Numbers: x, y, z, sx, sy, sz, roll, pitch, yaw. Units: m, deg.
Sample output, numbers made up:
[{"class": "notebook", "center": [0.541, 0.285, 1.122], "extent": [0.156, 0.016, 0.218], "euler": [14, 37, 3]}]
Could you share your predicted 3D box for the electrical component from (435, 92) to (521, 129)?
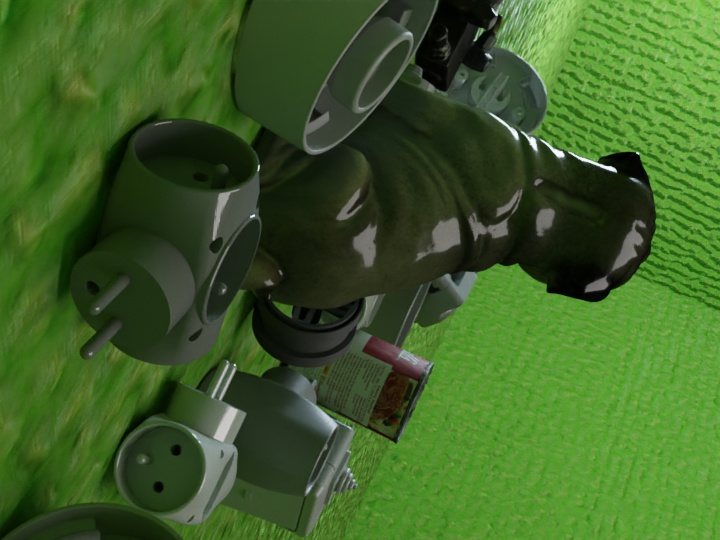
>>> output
[{"class": "electrical component", "center": [0.072, -0.079, 0.883], "extent": [0.150, 0.089, 0.061], "euler": [83, 32, -75]}]

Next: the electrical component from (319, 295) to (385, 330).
[{"class": "electrical component", "center": [0.000, 0.000, 0.815], "extent": [0.077, 0.044, 0.079], "euler": [-43, 155, -71]}]

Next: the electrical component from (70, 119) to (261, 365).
[{"class": "electrical component", "center": [-0.070, 0.000, 0.360], "extent": [0.079, 0.044, 0.077], "euler": [-55, 167, -53]}]

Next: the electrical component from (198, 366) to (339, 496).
[{"class": "electrical component", "center": [-0.049, 0.082, 0.615], "extent": [0.079, 0.077, 0.043], "euler": [-55, 166, -54]}]

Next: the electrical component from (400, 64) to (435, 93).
[{"class": "electrical component", "center": [0.018, -0.090, 0.666], "extent": [0.043, 0.043, 0.081], "euler": [62, 53, -80]}]

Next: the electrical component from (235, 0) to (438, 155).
[{"class": "electrical component", "center": [-0.014, -0.100, 0.447], "extent": [0.099, 0.064, 0.099], "euler": [-50, 170, -12]}]

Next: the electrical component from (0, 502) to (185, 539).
[{"class": "electrical component", "center": [-0.100, 0.138, 0.397], "extent": [0.064, 0.099, 0.099], "euler": [94, 21, -51]}]

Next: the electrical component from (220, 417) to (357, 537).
[{"class": "electrical component", "center": [-0.049, 0.119, 0.658], "extent": [0.061, 0.096, 0.061], "euler": [105, 12, -51]}]

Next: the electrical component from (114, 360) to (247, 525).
[{"class": "electrical component", "center": [-0.081, 0.081, 0.530], "extent": [0.077, 0.043, 0.079], "euler": [69, 46, -79]}]

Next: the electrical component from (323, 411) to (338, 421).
[{"class": "electrical component", "center": [-0.054, 0.136, 0.803], "extent": [0.096, 0.061, 0.061], "euler": [-29, 142, -77]}]

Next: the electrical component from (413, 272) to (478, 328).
[{"class": "electrical component", "center": [0.081, -0.015, 1.092], "extent": [0.089, 0.061, 0.150], "euler": [-22, -155, 40]}]

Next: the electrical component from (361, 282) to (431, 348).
[{"class": "electrical component", "center": [0.021, 0.027, 0.973], "extent": [0.108, 0.060, 0.108], "euler": [24, 90, -82]}]

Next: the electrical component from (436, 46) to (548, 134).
[{"class": "electrical component", "center": [0.108, -0.144, 0.915], "extent": [0.099, 0.099, 0.064], "euler": [-63, 178, -19]}]
